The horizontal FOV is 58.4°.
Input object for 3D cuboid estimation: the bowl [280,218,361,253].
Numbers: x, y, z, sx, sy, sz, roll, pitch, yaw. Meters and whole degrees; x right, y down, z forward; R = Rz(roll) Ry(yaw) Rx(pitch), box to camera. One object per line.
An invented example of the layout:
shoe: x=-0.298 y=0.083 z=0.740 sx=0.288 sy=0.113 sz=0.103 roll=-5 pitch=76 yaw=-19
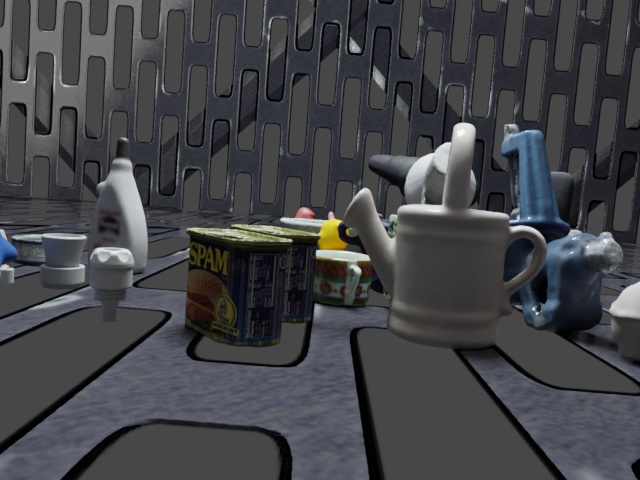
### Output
bowl: x=0.009 y=0.004 z=1.015 sx=0.167 sy=0.075 sz=0.167 roll=5 pitch=5 yaw=0

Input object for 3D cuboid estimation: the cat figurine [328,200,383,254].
cat figurine: x=0.066 y=-0.030 z=1.222 sx=0.127 sy=0.118 sz=0.067 roll=8 pitch=6 yaw=37

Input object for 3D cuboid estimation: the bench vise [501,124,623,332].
bench vise: x=0.245 y=-0.020 z=0.627 sx=0.122 sy=0.220 sz=0.206 roll=1 pitch=6 yaw=-38

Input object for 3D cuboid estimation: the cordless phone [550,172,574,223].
cordless phone: x=0.331 y=-0.019 z=0.918 sx=0.147 sy=0.185 sz=0.094 roll=5 pitch=5 yaw=3

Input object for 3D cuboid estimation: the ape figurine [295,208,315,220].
ape figurine: x=-0.032 y=-0.018 z=1.140 sx=0.076 sy=0.092 sz=0.078 roll=6 pitch=5 yaw=14

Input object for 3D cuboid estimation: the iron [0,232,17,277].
iron: x=-0.371 y=-0.016 z=0.464 sx=0.118 sy=0.141 sz=0.258 roll=5 pitch=5 yaw=8

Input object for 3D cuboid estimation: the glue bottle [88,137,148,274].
glue bottle: x=-0.259 y=-0.045 z=0.740 sx=0.078 sy=0.173 sz=0.037 roll=6 pitch=5 yaw=19

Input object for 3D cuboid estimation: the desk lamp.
desk lamp: x=0.196 y=-0.044 z=0.918 sx=0.118 sy=0.213 sz=0.203 roll=5 pitch=5 yaw=5

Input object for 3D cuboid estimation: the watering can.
watering can: x=0.110 y=-0.009 z=0.517 sx=0.173 sy=0.194 sz=0.101 roll=4 pitch=5 yaw=-9

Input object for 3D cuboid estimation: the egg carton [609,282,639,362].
egg carton: x=0.330 y=0.074 z=0.482 sx=0.149 sy=0.069 sz=0.108 roll=8 pitch=6 yaw=37

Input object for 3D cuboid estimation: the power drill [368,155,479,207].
power drill: x=0.182 y=-0.056 z=1.089 sx=0.228 sy=0.208 sz=0.076 roll=8 pitch=6 yaw=35

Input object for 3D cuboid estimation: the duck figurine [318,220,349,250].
duck figurine: x=0.021 y=0.014 z=0.832 sx=0.078 sy=0.086 sz=0.104 roll=3 pitch=5 yaw=-20

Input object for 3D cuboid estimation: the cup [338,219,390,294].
cup: x=0.078 y=0.021 z=0.739 sx=0.117 sy=0.095 sz=0.092 roll=6 pitch=5 yaw=12

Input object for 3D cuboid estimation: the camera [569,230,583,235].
camera: x=0.295 y=0.032 z=0.783 sx=0.136 sy=0.101 sz=0.143 roll=7 pitch=5 yaw=24
